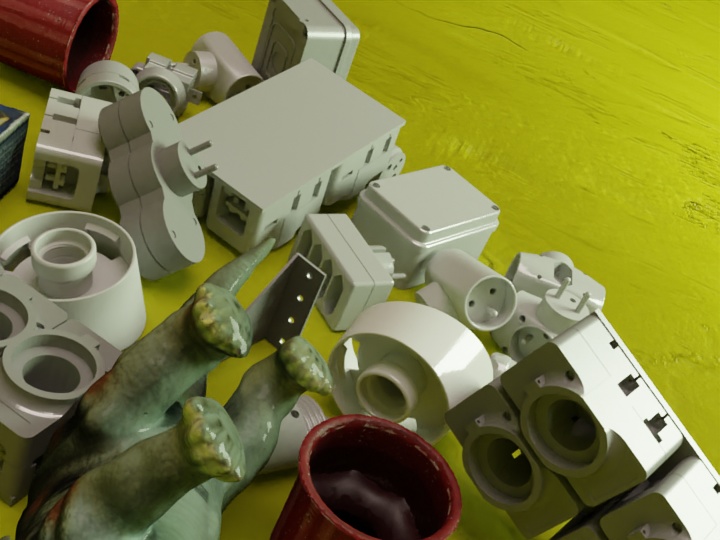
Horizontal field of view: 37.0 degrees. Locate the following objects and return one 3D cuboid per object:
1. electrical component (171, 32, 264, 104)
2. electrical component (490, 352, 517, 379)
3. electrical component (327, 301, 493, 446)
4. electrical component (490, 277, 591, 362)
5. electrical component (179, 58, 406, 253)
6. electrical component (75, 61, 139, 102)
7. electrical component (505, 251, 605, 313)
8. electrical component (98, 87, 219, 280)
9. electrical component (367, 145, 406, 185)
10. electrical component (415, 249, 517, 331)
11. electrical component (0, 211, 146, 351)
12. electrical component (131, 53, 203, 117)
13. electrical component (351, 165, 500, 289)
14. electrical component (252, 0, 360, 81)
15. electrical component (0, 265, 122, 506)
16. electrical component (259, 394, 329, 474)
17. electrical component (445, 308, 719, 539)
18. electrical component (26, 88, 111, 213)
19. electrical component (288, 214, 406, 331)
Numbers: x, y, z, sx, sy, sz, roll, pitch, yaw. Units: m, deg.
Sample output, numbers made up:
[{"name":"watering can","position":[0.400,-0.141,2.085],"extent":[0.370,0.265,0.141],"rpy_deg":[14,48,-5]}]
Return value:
[{"name":"electrical component","position":[-0.137,-0.182,0.990],"extent":[0.079,0.044,0.077],"rpy_deg":[-5,43,-37]},{"name":"electrical component","position":[0.115,0.088,0.781],"extent":[0.061,0.035,0.035],"rpy_deg":[32,34,7]},{"name":"electrical component","position":[0.030,0.068,0.703],"extent":[0.099,0.099,0.064],"rpy_deg":[33,41,13]},{"name":"electrical component","position":[0.150,0.042,0.826],"extent":[0.077,0.079,0.044],"rpy_deg":[37,35,19]},{"name":"electrical component","position":[-0.064,-0.093,0.876],"extent":[0.105,0.060,0.186],"rpy_deg":[36,45,18]},{"name":"electrical component","position":[-0.207,-0.139,0.880],"extent":[0.055,0.055,0.047],"rpy_deg":[12,32,-18]},{"name":"electrical component","position":[0.163,0.010,0.910],"extent":[0.077,0.043,0.079],"rpy_deg":[22,33,-3]},{"name":"electrical component","position":[-0.134,-0.068,0.762],"extent":[0.052,0.074,0.138],"rpy_deg":[31,41,-63]},{"name":"electrical component","position":[0.007,-0.103,0.970],"extent":[0.055,0.045,0.045],"rpy_deg":[37,35,18]},{"name":"electrical component","position":[0.069,0.023,0.823],"extent":[0.079,0.043,0.077],"rpy_deg":[-30,24,-9]},{"name":"electrical component","position":[-0.189,0.009,0.697],"extent":[0.099,0.064,0.099],"rpy_deg":[5,40,-4]},{"name":"electrical component","position":[-0.172,-0.157,0.935],"extent":[0.066,0.048,0.055],"rpy_deg":[20,26,-6]},{"name":"electrical component","position":[0.053,-0.039,0.898],"extent":[0.113,0.057,0.078],"rpy_deg":[-18,51,-45]},{"name":"electrical component","position":[-0.054,-0.191,0.992],"extent":[0.057,0.113,0.078],"rpy_deg":[-7,44,-34]},{"name":"electrical component","position":[-0.216,0.047,0.607],"extent":[0.150,0.061,0.089],"rpy_deg":[33,34,13]},{"name":"electrical component","position":[-0.052,0.100,0.652],"extent":[0.081,0.043,0.043],"rpy_deg":[-5,43,-37]},{"name":"electrical component","position":[0.142,0.133,0.620],"extent":[0.060,0.105,0.186],"rpy_deg":[-25,77,-45]},{"name":"electrical component","position":[-0.213,-0.090,0.809],"extent":[0.056,0.050,0.089],"rpy_deg":[12,35,-16]},{"name":"electrical component","position":[0.000,0.000,0.820],"extent":[0.076,0.047,0.083],"rpy_deg":[-2,42,-34]}]
